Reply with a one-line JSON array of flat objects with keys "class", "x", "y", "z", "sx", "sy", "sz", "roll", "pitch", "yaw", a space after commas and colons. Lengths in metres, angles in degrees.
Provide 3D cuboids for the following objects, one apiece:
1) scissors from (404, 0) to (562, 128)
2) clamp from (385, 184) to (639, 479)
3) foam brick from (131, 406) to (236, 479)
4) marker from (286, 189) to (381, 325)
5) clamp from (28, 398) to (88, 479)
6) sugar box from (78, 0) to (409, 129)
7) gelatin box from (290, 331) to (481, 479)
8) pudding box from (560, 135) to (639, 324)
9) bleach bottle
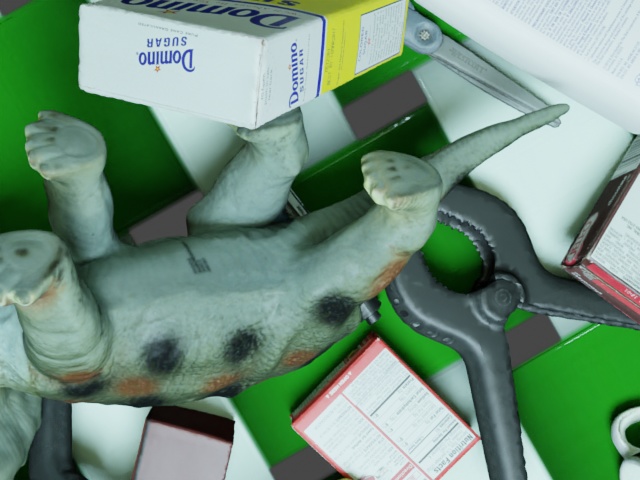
[{"class": "scissors", "x": 0.060, "y": -0.141, "z": 0.627, "sx": 0.201, "sy": 0.016, "sz": 0.096, "roll": 17, "pitch": 92, "yaw": -3}, {"class": "clamp", "x": 0.111, "y": 0.033, "z": 0.624, "sx": 0.164, "sy": 0.036, "sz": 0.210, "roll": -36, "pitch": 88, "yaw": -15}, {"class": "foam brick", "x": -0.082, "y": 0.140, "z": 0.618, "sx": 0.051, "sy": 0.053, "sz": 0.078, "roll": 13, "pitch": 94, "yaw": -3}, {"class": "marker", "x": -0.004, "y": 0.001, "z": 0.630, "sx": 0.020, "sy": 0.020, "sz": 0.121, "roll": -38, "pitch": 94, "yaw": 0}, {"class": "clamp", "x": -0.169, "y": 0.154, "z": 0.595, "sx": 0.120, "sy": 0.039, "sz": 0.171, "roll": -33, "pitch": 62, "yaw": 8}, {"class": "sugar box", "x": -0.029, "y": -0.103, "z": 0.525, "sx": 0.093, "sy": 0.176, "sz": 0.048, "roll": 14, "pitch": 113, "yaw": 20}, {"class": "gelatin box", "x": 0.038, "y": 0.111, "z": 0.632, "sx": 0.089, "sy": 0.030, "sz": 0.073, "roll": 44, "pitch": 90, "yaw": -5}, {"class": "pudding box", "x": 0.206, "y": -0.005, "z": 0.615, "sx": 0.090, "sy": 0.039, "sz": 0.113, "roll": 36, "pitch": 75, "yaw": -5}, {"class": "bleach bottle", "x": 0.104, "y": -0.162, "z": 0.595, "sx": 0.250, "sy": 0.068, "sz": 0.102, "roll": 31, "pitch": 89, "yaw": -6}]
